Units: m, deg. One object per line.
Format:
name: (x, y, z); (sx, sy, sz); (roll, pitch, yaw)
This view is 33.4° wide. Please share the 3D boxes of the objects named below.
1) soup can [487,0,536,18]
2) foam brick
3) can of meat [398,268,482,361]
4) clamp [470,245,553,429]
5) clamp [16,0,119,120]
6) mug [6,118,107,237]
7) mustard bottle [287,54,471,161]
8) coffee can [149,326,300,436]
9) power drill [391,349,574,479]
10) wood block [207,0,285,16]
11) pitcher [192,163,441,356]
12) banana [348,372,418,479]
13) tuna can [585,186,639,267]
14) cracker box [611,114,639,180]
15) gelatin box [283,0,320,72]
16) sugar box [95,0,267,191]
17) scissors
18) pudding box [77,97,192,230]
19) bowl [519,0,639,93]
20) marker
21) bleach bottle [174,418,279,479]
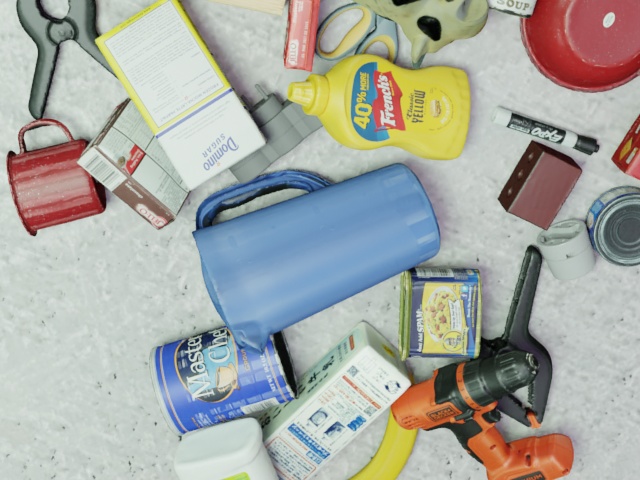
soup can: (0.194, -0.280, 1.062); (0.068, 0.068, 0.102); (14, 108, -6)
foam brick: (0.236, -0.059, 1.145); (0.051, 0.053, 0.078); (26, 106, -10)
can of meat: (0.130, 0.079, 1.158); (0.084, 0.057, 0.102); (1, 103, -1)
clamp: (0.213, 0.117, 1.212); (0.164, 0.036, 0.210); (-31, 103, 9)
clamp: (-0.269, -0.206, 1.090); (0.120, 0.039, 0.171); (-26, 108, -4)
mug: (-0.275, -0.069, 1.112); (0.081, 0.093, 0.117); (-14, 101, -2)
mustard bottle: (0.058, -0.137, 1.078); (0.191, 0.058, 0.096); (5, 90, -23)
coffee can: (-0.105, 0.147, 1.179); (0.140, 0.103, 0.103); (-18, 108, 4)
power drill: (0.199, 0.200, 1.181); (0.185, 0.057, 0.187); (-26, 122, 36)
wood block: (-0.128, -0.288, 1.040); (0.206, 0.090, 0.091); (11, 109, -6)
pitcher: (-0.007, 0.001, 1.116); (0.242, 0.145, 0.149); (-22, 107, -6)
banana: (0.073, 0.245, 1.251); (0.069, 0.037, 0.198); (29, 105, -11)
tuna can: (0.337, -0.014, 1.172); (0.086, 0.034, 0.086); (0, 109, -1)
cracker box: (0.445, -0.098, 1.128); (0.213, 0.072, 0.164); (28, 105, -9)
gelatin box: (-0.020, -0.212, 1.067); (0.030, 0.089, 0.073); (6, 108, -4)
sugar box: (-0.137, -0.148, 1.068); (0.093, 0.048, 0.176); (-31, 97, 4)
scissors: (0.085, -0.242, 1.100); (0.202, 0.016, 0.096); (-36, 108, 10)
pudding box: (-0.182, -0.079, 1.103); (0.113, 0.090, 0.039); (43, 131, -19)
bowl: (0.289, -0.226, 1.090); (0.162, 0.055, 0.162); (0, 108, -1)
marker: (0.243, -0.116, 1.144); (0.121, 0.020, 0.020); (17, 107, -7)
bleach bottle: (-0.069, 0.319, 1.186); (0.103, 0.068, 0.251); (-17, 116, 13)
